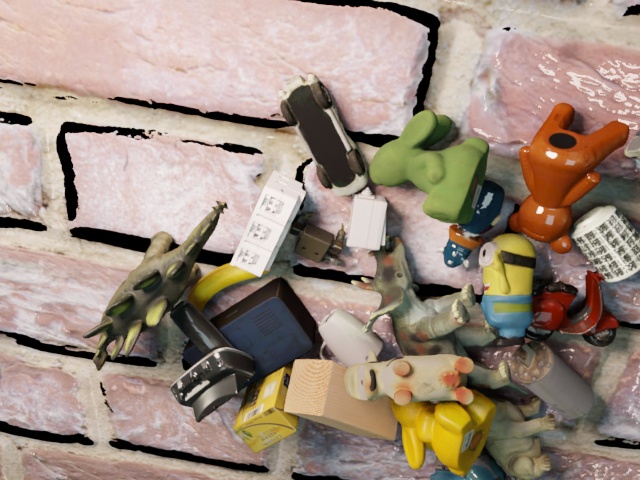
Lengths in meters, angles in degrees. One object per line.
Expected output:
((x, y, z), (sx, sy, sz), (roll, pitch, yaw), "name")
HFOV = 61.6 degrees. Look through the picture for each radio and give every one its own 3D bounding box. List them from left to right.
((-0.126, 0.183, 0.990), (0.230, 0.073, 0.131), (-32, 108, 19), "radio")

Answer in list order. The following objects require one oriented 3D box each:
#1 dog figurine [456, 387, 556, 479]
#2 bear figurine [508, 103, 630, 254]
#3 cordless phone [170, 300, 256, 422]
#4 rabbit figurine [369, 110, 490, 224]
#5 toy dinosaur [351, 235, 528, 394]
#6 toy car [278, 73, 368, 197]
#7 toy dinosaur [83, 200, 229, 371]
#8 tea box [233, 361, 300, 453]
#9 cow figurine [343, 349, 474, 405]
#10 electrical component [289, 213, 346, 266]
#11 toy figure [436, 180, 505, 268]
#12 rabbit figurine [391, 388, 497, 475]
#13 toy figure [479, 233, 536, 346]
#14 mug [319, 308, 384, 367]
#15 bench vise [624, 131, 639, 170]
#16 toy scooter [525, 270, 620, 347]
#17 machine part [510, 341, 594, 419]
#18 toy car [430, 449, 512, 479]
((0.313, 0.359, 0.991), (0.191, 0.121, 0.172), (6, 88, 1), "dog figurine")
((0.367, -0.084, 0.817), (0.132, 0.120, 0.195), (-41, 141, -21), "bear figurine")
((-0.218, 0.206, 0.937), (0.146, 0.089, 0.184), (-39, 93, 21), "cordless phone")
((0.155, -0.113, 0.808), (0.170, 0.121, 0.159), (18, 104, 25), "rabbit figurine")
((0.206, 0.179, 0.940), (0.192, 0.131, 0.404), (-19, 119, 31), "toy dinosaur")
((0.007, -0.160, 0.837), (0.073, 0.056, 0.201), (-23, 108, 21), "toy car")
((-0.275, 0.080, 0.890), (0.105, 0.199, 0.471), (34, 114, -13), "toy dinosaur")
((-0.085, 0.288, 0.977), (0.098, 0.170, 0.068), (-33, 105, 19), "tea box")
((0.135, 0.217, 0.854), (0.195, 0.127, 0.085), (-4, 82, 1), "cow figurine")
((-0.003, -0.003, 0.914), (0.102, 0.045, 0.078), (20, 142, -1), "electrical component")
((0.247, -0.021, 0.874), (0.058, 0.064, 0.154), (-2, 127, -36), "toy figure")
((0.195, 0.309, 0.925), (0.173, 0.122, 0.162), (26, 123, 38), "rabbit figurine")
((0.306, 0.080, 0.869), (0.089, 0.082, 0.180), (-4, 85, -15), "toy figure")
((0.043, 0.182, 0.975), (0.109, 0.081, 0.107), (-41, 94, 24), "mug")
((0.517, -0.047, 0.759), (0.223, 0.240, 0.129), (27, 154, -35), "bench vise")
((0.420, 0.106, 0.905), (0.184, 0.075, 0.135), (7, 111, 1), "toy scooter")
((0.408, 0.247, 0.941), (0.079, 0.079, 0.243), (-39, 123, 19), "machine part")
((0.282, 0.443, 1.048), (0.109, 0.162, 0.103), (-6, 77, -33), "toy car")
